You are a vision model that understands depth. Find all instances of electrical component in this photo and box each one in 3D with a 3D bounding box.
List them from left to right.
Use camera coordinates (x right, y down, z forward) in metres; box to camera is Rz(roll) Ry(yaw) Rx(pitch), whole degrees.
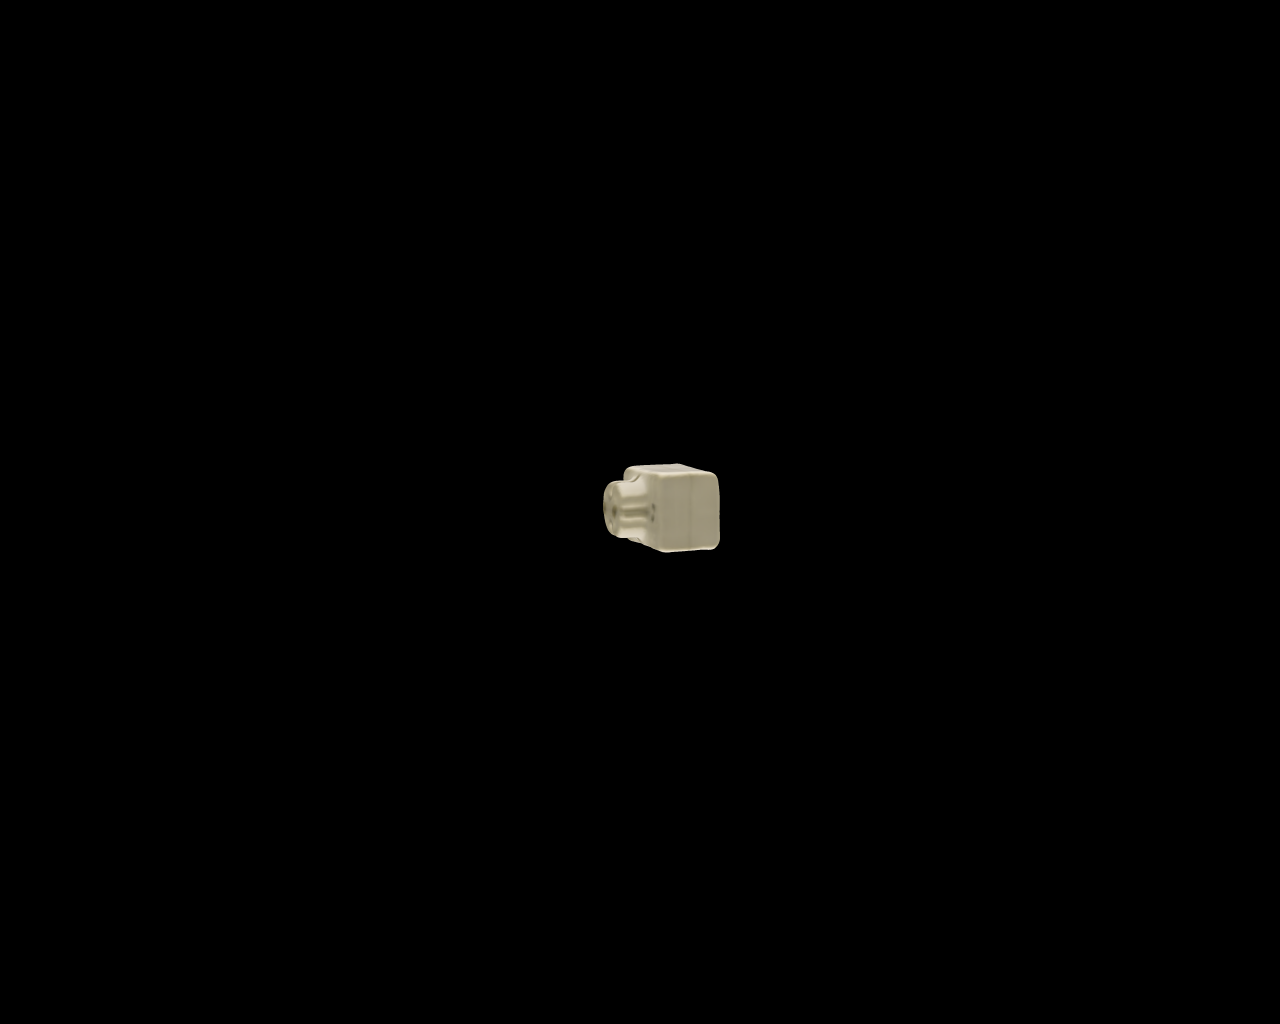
[{"bbox_3d":[0.001,-0.003,0.650,0.077,0.047,0.066,-3,8,-19],"label":"electrical component"}]
